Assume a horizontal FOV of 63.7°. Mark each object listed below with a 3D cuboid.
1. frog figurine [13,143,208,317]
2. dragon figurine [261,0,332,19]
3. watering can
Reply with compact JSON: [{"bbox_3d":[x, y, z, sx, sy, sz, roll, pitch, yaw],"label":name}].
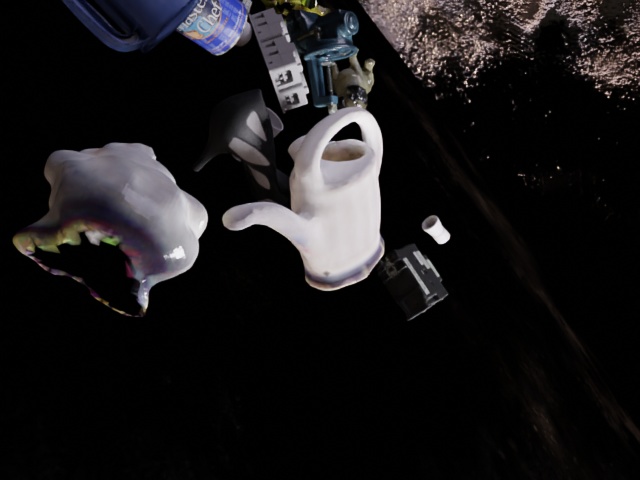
[{"bbox_3d":[-0.162,-0.037,0.444,0.137,0.120,0.163,23,45,-14],"label":"frog figurine"},{"bbox_3d":[-0.121,-0.638,1.353,0.246,0.121,0.408,46,18,30],"label":"dragon figurine"},{"bbox_3d":[0.002,-0.032,0.645,0.354,0.104,0.220,-46,137,-47],"label":"watering can"}]
